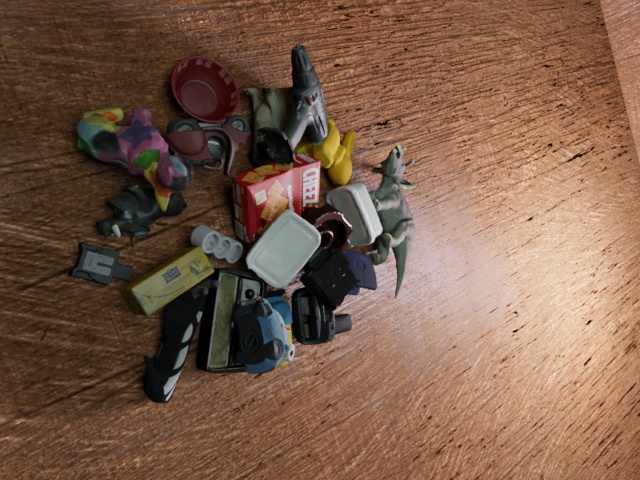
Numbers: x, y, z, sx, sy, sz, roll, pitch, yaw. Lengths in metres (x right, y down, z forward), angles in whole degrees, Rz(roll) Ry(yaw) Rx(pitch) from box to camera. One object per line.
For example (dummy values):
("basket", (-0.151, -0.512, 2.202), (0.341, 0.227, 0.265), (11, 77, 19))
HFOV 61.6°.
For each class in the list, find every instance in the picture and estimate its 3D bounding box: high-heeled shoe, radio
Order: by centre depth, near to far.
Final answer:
("high-heeled shoe", (-0.297, 0.225, 1.158), (0.249, 0.086, 0.145), (-56, 146, -41))
("radio", (-0.196, 0.183, 1.216), (0.131, 0.073, 0.229), (12, 79, -33))

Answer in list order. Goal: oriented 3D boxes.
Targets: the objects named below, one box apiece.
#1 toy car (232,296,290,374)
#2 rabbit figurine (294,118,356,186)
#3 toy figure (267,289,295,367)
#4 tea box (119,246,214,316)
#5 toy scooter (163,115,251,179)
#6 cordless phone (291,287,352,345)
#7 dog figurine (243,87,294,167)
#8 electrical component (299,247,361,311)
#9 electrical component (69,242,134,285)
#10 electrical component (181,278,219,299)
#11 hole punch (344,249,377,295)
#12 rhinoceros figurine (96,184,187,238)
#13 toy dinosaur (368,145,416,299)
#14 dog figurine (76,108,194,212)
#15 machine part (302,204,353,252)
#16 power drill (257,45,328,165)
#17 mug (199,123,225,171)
("toy car", (-0.122, 0.205, 1.172), (0.103, 0.109, 0.161), (5, 69, -58))
("rabbit figurine", (0.027, -0.222, 1.405), (0.173, 0.122, 0.162), (51, 50, -36))
("toy figure", (-0.105, 0.210, 1.275), (0.082, 0.089, 0.180), (-4, 79, -21))
("tea box", (-0.321, 0.084, 1.127), (0.169, 0.098, 0.068), (-38, 107, -33))
("toy scooter", (-0.235, -0.193, 1.149), (0.184, 0.075, 0.135), (-8, 99, -16))
("cordless phone", (0.019, 0.185, 1.374), (0.184, 0.089, 0.146), (-4, 87, -46))
("dog figurine", (-0.101, -0.279, 1.326), (0.172, 0.121, 0.190), (-13, 107, -31))
("electrical component", (0.019, 0.086, 1.284), (0.134, 0.058, 0.115), (52, 55, -13))
("electrical component", (-0.434, 0.055, 1.083), (0.119, 0.048, 0.075), (24, 73, -29))
("electrical component", (-0.266, 0.103, 1.162), (0.063, 0.094, 0.021), (-38, 116, -48))
("hole punch", (0.087, 0.082, 1.415), (0.142, 0.092, 0.115), (10, 76, -30))
("rhinoceros figurine", (-0.375, -0.065, 1.125), (0.190, 0.073, 0.112), (-25, 111, -35))
("toy dinosaur", (0.208, -0.057, 1.499), (0.192, 0.131, 0.404), (-21, 104, -34))
("dog figurine", (-0.358, -0.156, 1.055), (0.191, 0.108, 0.219), (-11, 54, -35))
("machine part", (-0.003, -0.004, 1.331), (0.179, 0.056, 0.179), (-23, 133, -27))
("power drill", (-0.060, -0.290, 1.216), (0.207, 0.086, 0.231), (-65, 151, -31))
("mug", (-0.257, -0.215, 1.217), (0.107, 0.081, 0.109), (10, 85, -22))
